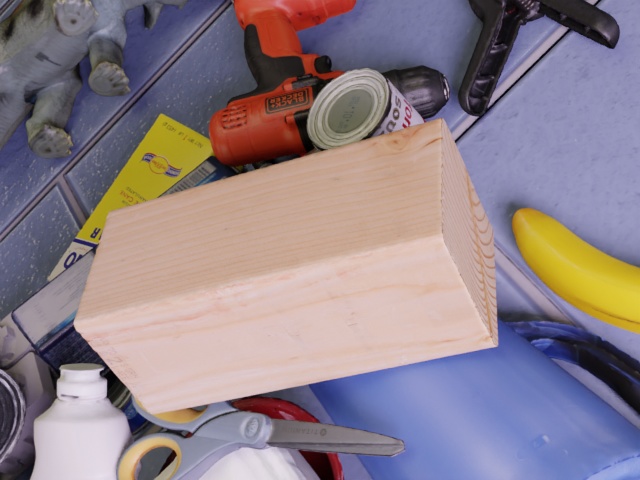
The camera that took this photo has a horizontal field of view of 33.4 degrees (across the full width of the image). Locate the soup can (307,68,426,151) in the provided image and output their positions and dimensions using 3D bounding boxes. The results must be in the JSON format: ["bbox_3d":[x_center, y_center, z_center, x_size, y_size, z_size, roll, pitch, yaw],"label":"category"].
[{"bbox_3d":[0.045,-0.065,0.745,0.069,0.102,0.068,-19,53,27],"label":"soup can"}]

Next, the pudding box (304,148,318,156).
[{"bbox_3d":[-0.005,0.001,0.768,0.090,0.039,0.113,-34,67,17],"label":"pudding box"}]

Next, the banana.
[{"bbox_3d":[0.190,0.024,0.628,0.198,0.037,0.069,12,53,40],"label":"banana"}]

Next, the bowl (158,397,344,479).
[{"bbox_3d":[-0.039,0.186,0.686,0.162,0.055,0.162,-19,53,28],"label":"bowl"}]

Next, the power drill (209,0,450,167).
[{"bbox_3d":[0.001,-0.147,0.844,0.184,0.057,0.187,-11,49,7],"label":"power drill"}]

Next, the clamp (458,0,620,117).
[{"bbox_3d":[0.155,-0.175,0.772,0.120,0.039,0.171,-14,56,29],"label":"clamp"}]

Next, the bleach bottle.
[{"bbox_3d":[-0.158,0.204,0.683,0.103,0.067,0.251,4,95,39],"label":"bleach bottle"}]

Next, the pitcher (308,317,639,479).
[{"bbox_3d":[0.088,0.098,0.606,0.145,0.149,0.243,-59,41,13],"label":"pitcher"}]

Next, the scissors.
[{"bbox_3d":[-0.048,0.122,0.593,0.202,0.016,0.096,17,75,44],"label":"scissors"}]

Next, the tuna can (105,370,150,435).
[{"bbox_3d":[-0.161,0.111,0.842,0.086,0.033,0.086,-19,53,28],"label":"tuna can"}]

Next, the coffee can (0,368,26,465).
[{"bbox_3d":[-0.304,0.114,0.815,0.141,0.102,0.103,26,81,44],"label":"coffee can"}]

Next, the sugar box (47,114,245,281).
[{"bbox_3d":[-0.149,-0.014,0.903,0.093,0.048,0.176,30,83,44],"label":"sugar box"}]

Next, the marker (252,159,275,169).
[{"bbox_3d":[-0.032,-0.035,0.844,0.020,0.020,0.121,-38,47,12],"label":"marker"}]

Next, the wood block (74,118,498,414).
[{"bbox_3d":[-0.016,0.019,0.583,0.206,0.090,0.090,-14,42,20],"label":"wood block"}]
